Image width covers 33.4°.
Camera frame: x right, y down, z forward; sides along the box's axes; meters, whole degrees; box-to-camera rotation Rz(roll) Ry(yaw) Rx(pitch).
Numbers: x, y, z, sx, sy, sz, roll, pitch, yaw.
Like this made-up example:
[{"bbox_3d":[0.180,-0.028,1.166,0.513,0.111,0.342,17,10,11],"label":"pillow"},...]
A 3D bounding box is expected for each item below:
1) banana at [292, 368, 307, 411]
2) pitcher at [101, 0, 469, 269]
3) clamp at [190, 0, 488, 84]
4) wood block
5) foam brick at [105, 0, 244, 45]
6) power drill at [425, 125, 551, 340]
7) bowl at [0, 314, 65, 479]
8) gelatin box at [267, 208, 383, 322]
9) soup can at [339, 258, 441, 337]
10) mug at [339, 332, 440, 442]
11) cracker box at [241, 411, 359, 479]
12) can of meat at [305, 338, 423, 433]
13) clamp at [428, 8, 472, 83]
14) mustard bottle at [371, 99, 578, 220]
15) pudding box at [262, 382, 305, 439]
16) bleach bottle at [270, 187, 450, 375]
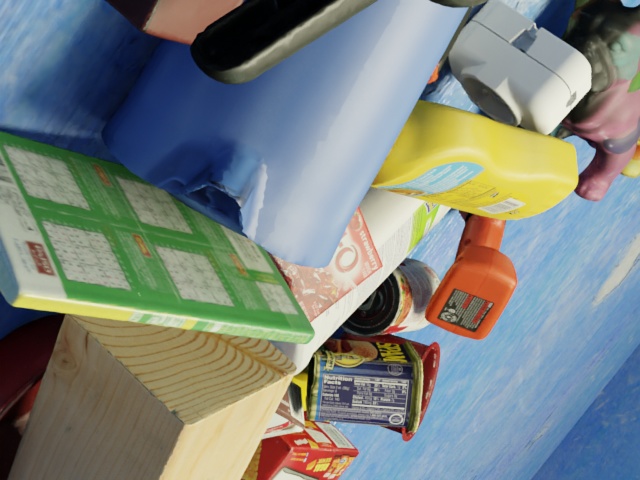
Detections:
[{"bbox_3d":[-0.030,0.118,0.919,0.197,0.037,0.069,22,82,-68],"label":"banana"},{"bbox_3d":[0.006,-0.120,0.533,0.144,0.149,0.243,20,106,-49],"label":"pitcher"},{"bbox_3d":[0.052,-0.143,0.406,0.209,0.036,0.165,-18,141,-44],"label":"clamp"},{"bbox_3d":[-0.106,0.130,0.586,0.090,0.091,0.206,-19,142,-51],"label":"wood block"},{"bbox_3d":[-0.069,-0.122,0.436,0.053,0.078,0.051,-57,154,17],"label":"foam brick"},{"bbox_3d":[0.149,-0.024,0.900,0.185,0.057,0.187,106,6,-53],"label":"power drill"},{"bbox_3d":[-0.159,0.096,0.627,0.162,0.055,0.162,-39,154,-23],"label":"bowl"},{"bbox_3d":[-0.005,0.001,0.705,0.073,0.030,0.089,-37,124,-22],"label":"gelatin box"},{"bbox_3d":[0.059,0.048,0.927,0.068,0.069,0.102,-57,156,15],"label":"soup can"},{"bbox_3d":[0.053,0.120,0.953,0.117,0.082,0.093,64,46,-63],"label":"mug"},{"bbox_3d":[-0.078,0.253,0.986,0.214,0.072,0.164,-52,155,6],"label":"cracker box"},{"bbox_3d":[0.032,0.112,0.845,0.102,0.084,0.057,-109,-156,-83],"label":"can of meat"},{"bbox_3d":[0.070,-0.161,0.673,0.120,0.039,0.172,-32,151,-34],"label":"clamp"},{"bbox_3d":[0.083,-0.058,0.734,0.191,0.058,0.096,10,164,-38],"label":"mustard bottle"},{"bbox_3d":[-0.068,0.127,0.805,0.090,0.039,0.113,-14,157,11],"label":"pudding box"},{"bbox_3d":[0.045,-0.009,0.829,0.250,0.068,0.103,-40,159,-28],"label":"bleach bottle"}]
